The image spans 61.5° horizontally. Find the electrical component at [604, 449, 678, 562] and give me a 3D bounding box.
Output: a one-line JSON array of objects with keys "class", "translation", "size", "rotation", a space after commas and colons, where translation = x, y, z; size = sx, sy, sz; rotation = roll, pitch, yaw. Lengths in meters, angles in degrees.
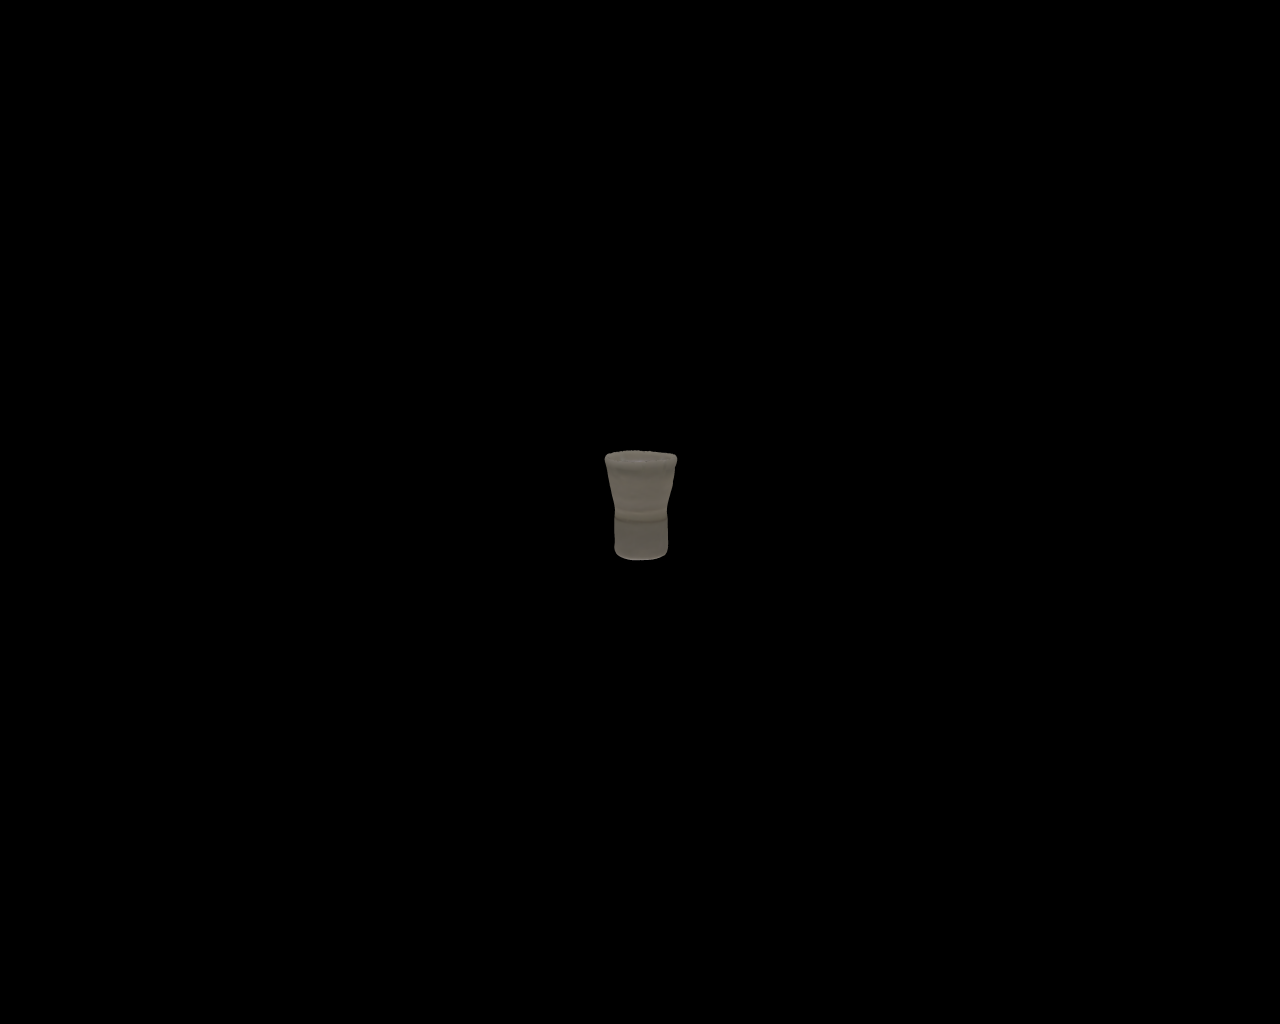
[{"class": "electrical component", "translation": [0.001, -0.003, 0.650], "size": [0.044, 0.065, 0.044], "rotation": [0, 14, 0]}]
